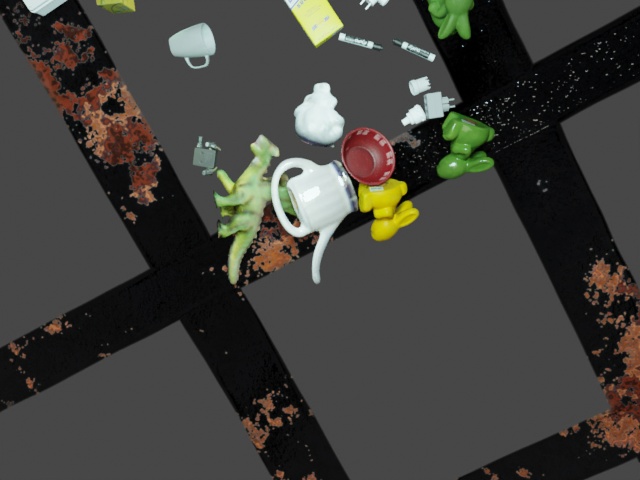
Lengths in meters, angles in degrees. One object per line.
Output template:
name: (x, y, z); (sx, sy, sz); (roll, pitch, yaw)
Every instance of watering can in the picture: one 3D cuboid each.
watering can: (0.004, -0.070, 1.394); (0.225, 0.105, 0.344); (-25, 105, -9)

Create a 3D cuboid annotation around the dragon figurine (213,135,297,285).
dragon figurine: (-0.162, -0.085, 1.420); (0.243, 0.124, 0.404); (-7, 107, -5)

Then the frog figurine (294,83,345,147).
frog figurine: (0.003, -0.332, 1.364); (0.138, 0.124, 0.157); (23, 112, 17)
